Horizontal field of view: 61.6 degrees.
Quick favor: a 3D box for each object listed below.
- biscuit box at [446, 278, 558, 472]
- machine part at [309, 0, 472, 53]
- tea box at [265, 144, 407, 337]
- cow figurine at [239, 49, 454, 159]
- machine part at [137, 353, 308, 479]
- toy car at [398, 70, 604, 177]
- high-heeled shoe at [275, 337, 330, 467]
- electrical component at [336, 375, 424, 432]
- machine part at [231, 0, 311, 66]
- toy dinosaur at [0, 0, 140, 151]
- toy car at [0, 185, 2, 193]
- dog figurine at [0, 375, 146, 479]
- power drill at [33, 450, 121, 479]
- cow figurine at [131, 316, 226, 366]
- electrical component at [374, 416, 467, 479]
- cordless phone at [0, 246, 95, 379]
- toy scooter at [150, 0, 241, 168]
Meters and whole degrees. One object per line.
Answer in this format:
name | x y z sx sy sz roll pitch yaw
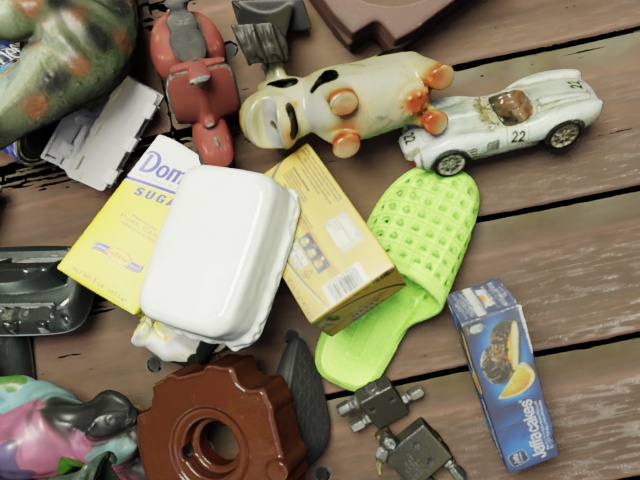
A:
biscuit box | 0.191 0.143 0.558 0.059 0.063 0.202 -21 111 5
machine part | 0.070 -0.309 0.544 0.201 0.087 0.201 -37 91 4
tea box | -0.001 -0.002 0.543 0.098 0.068 0.170 -34 61 5
cow figurine | 0.016 -0.138 0.528 0.195 0.127 0.085 -17 127 -10
machine part | -0.102 0.204 0.542 0.180 0.056 0.179 0 90 19
toy car | 0.181 -0.122 0.553 0.202 0.056 0.073 -14 52 3
high-heeled shoe | -0.072 0.236 0.615 0.145 0.086 0.248 -6 75 33
electrical component | 0.068 0.179 0.598 0.094 0.021 0.063 -28 126 4
machine part | -0.052 -0.216 0.538 0.084 0.139 0.039 7 129 -1
toy dinosaur | -0.231 -0.208 0.493 0.192 0.131 0.404 1 77 -13
toy car | -0.432 -0.021 0.580 0.162 0.109 0.102 7 112 10
dog figurine | -0.287 0.225 0.587 0.219 0.108 0.191 19 122 -14
power drill | -0.282 0.273 0.517 0.207 0.086 0.231 -5 125 10
cow figurine | -0.117 0.064 0.586 0.098 0.068 0.167 40 98 -17
electrical component | 0.108 0.250 0.605 0.078 0.045 0.102 -35 92 6
cordless phone | -0.323 0.101 0.604 0.147 0.089 0.184 -1 106 2
toy scooter | -0.121 -0.163 0.521 0.075 0.135 0.184 -16 78 -9
